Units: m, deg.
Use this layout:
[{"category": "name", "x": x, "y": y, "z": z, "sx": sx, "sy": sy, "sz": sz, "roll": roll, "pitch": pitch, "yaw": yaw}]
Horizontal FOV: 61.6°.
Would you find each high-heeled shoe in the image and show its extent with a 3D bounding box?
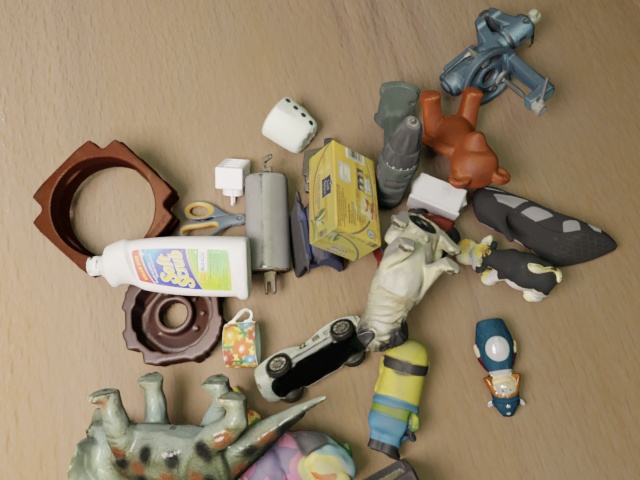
[{"category": "high-heeled shoe", "x": 0.394, "y": -0.034, "z": 0.959, "sx": 0.249, "sy": 0.086, "sz": 0.145, "roll": 8, "pitch": 39, "yaw": -15}]

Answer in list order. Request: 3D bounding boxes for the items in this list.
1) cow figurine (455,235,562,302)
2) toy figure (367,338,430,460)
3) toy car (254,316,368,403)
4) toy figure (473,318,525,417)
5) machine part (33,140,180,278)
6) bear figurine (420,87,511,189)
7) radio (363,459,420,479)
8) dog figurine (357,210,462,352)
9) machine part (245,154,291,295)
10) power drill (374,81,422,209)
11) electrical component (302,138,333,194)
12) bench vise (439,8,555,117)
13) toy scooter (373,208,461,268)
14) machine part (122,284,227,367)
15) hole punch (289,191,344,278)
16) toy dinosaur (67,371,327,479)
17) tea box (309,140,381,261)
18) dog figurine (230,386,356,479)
[{"category": "cow figurine", "x": 0.312, "y": 0.042, "z": 0.903, "sx": 0.167, "sy": 0.098, "sz": 0.068, "roll": 22, "pitch": 79, "yaw": 7}, {"category": "toy figure", "x": 0.124, "y": 0.243, "z": 0.838, "sx": 0.082, "sy": 0.089, "sz": 0.180, "roll": 21, "pitch": 70, "yaw": 1}, {"category": "toy car", "x": -0.008, "y": 0.191, "z": 0.864, "sx": 0.202, "sy": 0.056, "sz": 0.073, "roll": -28, "pitch": 117, "yaw": -10}, {"category": "toy figure", "x": 0.289, "y": 0.206, "z": 0.869, "sx": 0.064, "sy": 0.057, "sz": 0.154, "roll": -20, "pitch": 69, "yaw": 35}, {"category": "machine part", "x": -0.360, "y": -0.052, "z": 0.923, "sx": 0.201, "sy": 0.087, "sz": 0.201, "roll": 42, "pitch": 82, "yaw": 0}, {"category": "bear figurine", "x": 0.249, "y": -0.174, "z": 0.929, "sx": 0.120, "sy": 0.131, "sz": 0.196, "roll": -5, "pitch": 31, "yaw": -4}, {"category": "radio", "x": 0.045, "y": 0.401, "z": 0.761, "sx": 0.230, "sy": 0.131, "sz": 0.073, "roll": -27, "pitch": 75, "yaw": -9}, {"category": "dog figurine", "x": 0.120, "y": 0.064, "z": 0.846, "sx": 0.121, "sy": 0.172, "sz": 0.190, "roll": 31, "pitch": 118, "yaw": 2}, {"category": "machine part", "x": -0.091, "y": -0.028, "z": 0.926, "sx": 0.079, "sy": 0.079, "sz": 0.243, "roll": -3, "pitch": 81, "yaw": -1}, {"category": "power drill", "x": 0.137, "y": -0.178, "z": 0.924, "sx": 0.086, "sy": 0.231, "sz": 0.207, "roll": 2, "pitch": 54, "yaw": -4}, {"category": "electrical component", "x": 0.010, "y": -0.136, "z": 0.996, "sx": 0.078, "sy": 0.045, "sz": 0.102, "roll": -12, "pitch": 66, "yaw": 26}, {"category": "bench vise", "x": 0.356, "y": -0.322, "z": 1.006, "sx": 0.224, "sy": 0.128, "sz": 0.241, "roll": -31, "pitch": 56, "yaw": -2}, {"category": "toy scooter", "x": 0.143, "y": 0.008, "z": 0.929, "sx": 0.184, "sy": 0.075, "sz": 0.135, "roll": -43, "pitch": 76, "yaw": -8}, {"category": "machine part", "x": -0.241, "y": 0.126, "z": 0.899, "sx": 0.179, "sy": 0.056, "sz": 0.179, "roll": 0, "pitch": 70, "yaw": 1}, {"category": "hole punch", "x": -0.002, "y": -0.003, "z": 0.915, "sx": 0.092, "sy": 0.115, "sz": 0.142, "roll": -4, "pitch": 71, "yaw": -10}, {"category": "toy dinosaur", "x": -0.191, "y": 0.292, "z": 0.748, "sx": 0.405, "sy": 0.131, "sz": 0.192, "roll": 1, "pitch": 97, "yaw": 17}, {"category": "tea box", "x": 0.038, "y": -0.063, "z": 0.868, "sx": 0.098, "sy": 0.068, "sz": 0.170, "roll": 23, "pitch": 53, "yaw": -32}, {"category": "dog figurine", "x": -0.071, "y": 0.301, "z": 0.810, "sx": 0.191, "sy": 0.108, "sz": 0.219, "roll": -31, "pitch": 71, "yaw": -3}]
